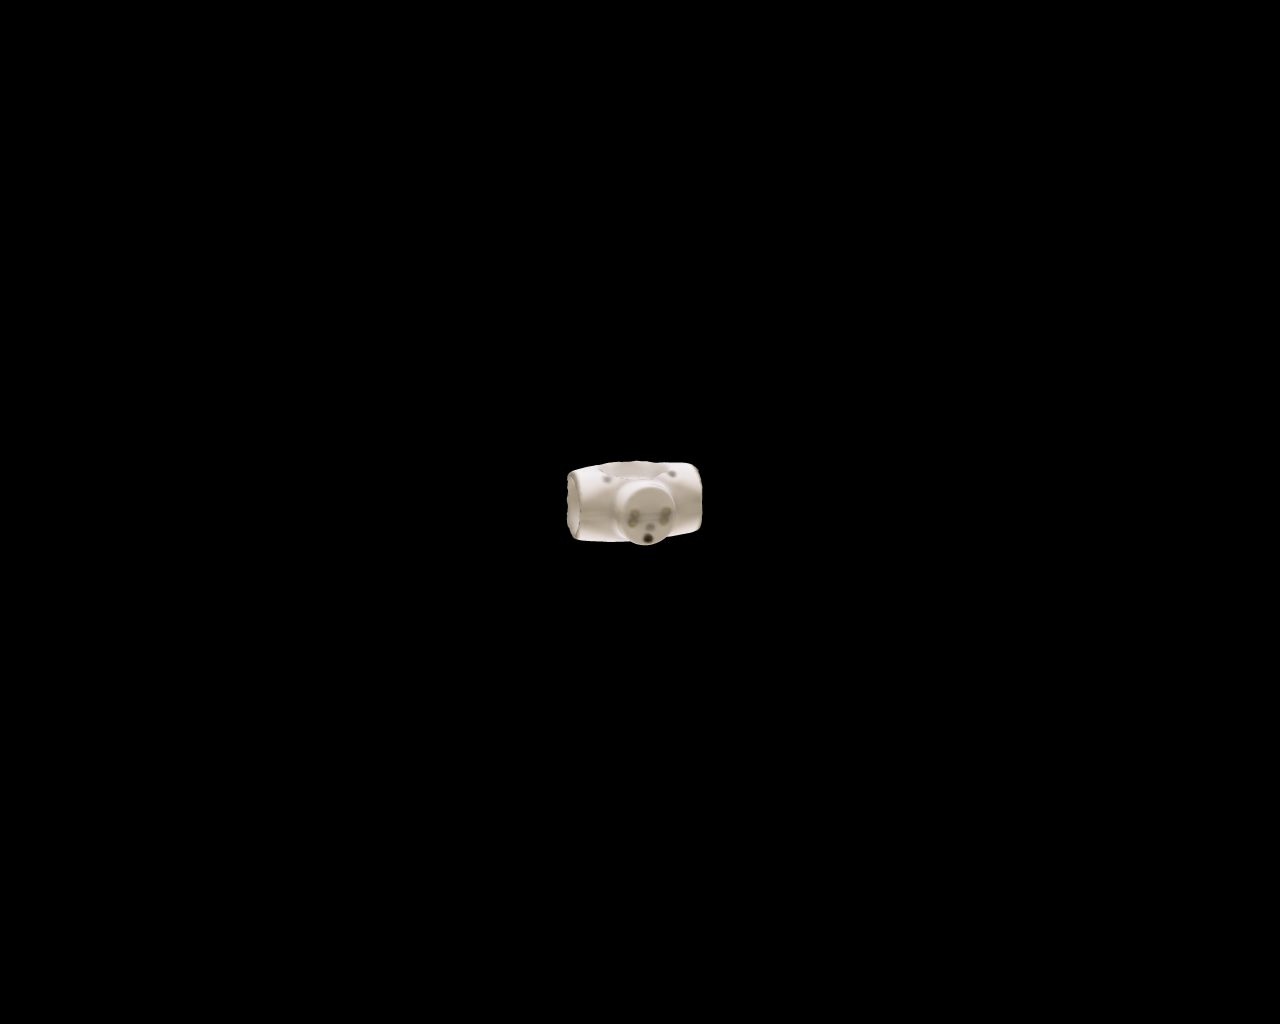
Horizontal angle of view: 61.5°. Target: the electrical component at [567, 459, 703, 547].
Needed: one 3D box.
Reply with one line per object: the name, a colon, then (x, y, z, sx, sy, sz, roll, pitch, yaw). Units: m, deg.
electrical component: (0.001, -0.003, 0.650, 0.077, 0.044, 0.079, -4, 16, -14)
